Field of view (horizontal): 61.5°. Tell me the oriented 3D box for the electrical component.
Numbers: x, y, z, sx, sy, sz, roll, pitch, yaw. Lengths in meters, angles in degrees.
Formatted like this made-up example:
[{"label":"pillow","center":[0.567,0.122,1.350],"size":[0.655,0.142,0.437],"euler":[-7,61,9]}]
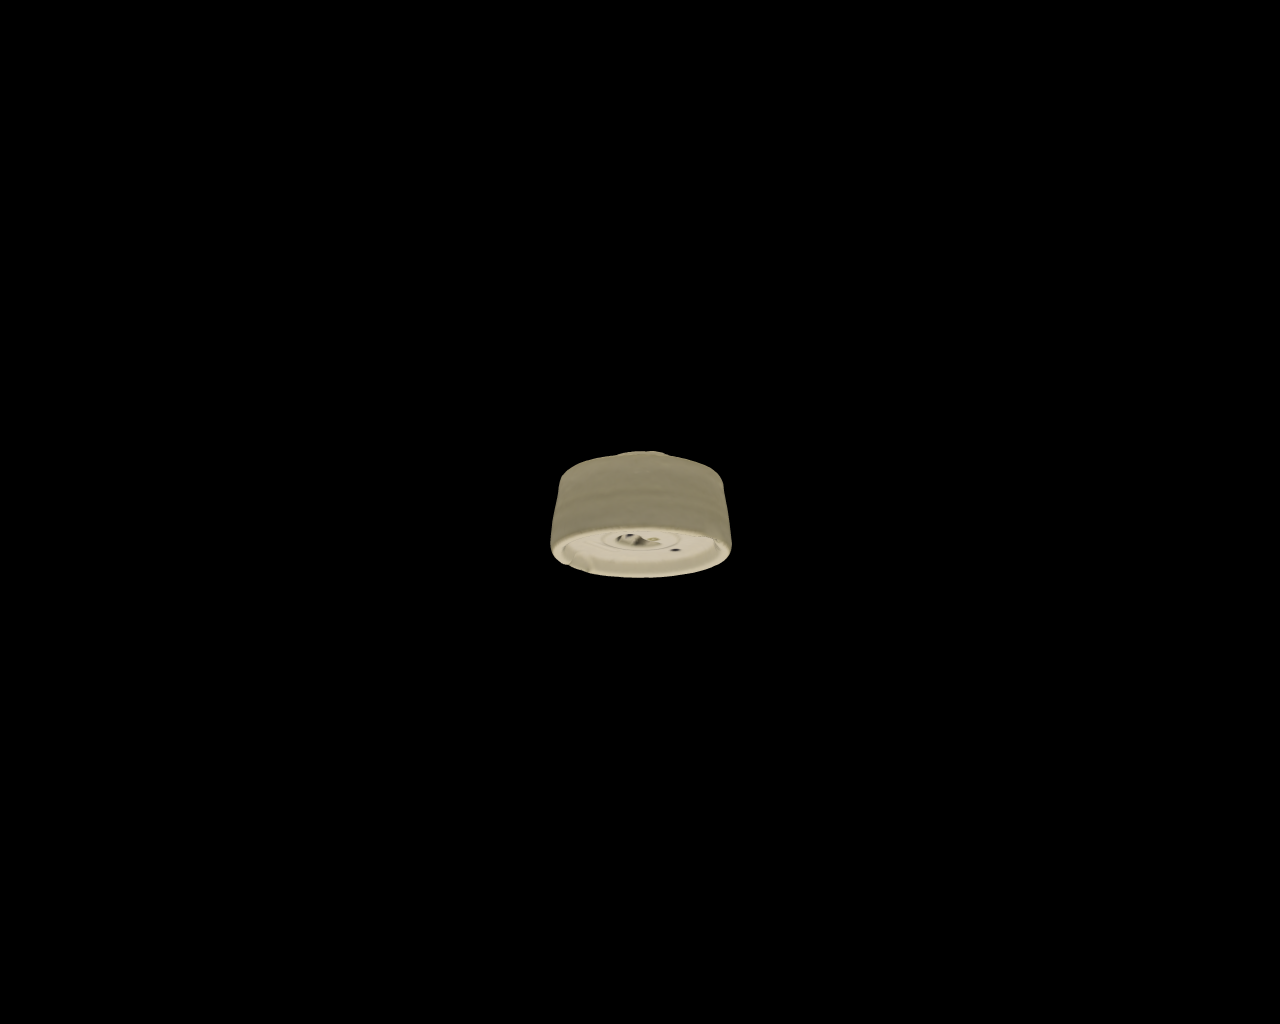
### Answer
[{"label":"electrical component","center":[0.001,-0.003,0.650],"size":[0.108,0.060,0.108],"euler":[0,-18,0]}]
